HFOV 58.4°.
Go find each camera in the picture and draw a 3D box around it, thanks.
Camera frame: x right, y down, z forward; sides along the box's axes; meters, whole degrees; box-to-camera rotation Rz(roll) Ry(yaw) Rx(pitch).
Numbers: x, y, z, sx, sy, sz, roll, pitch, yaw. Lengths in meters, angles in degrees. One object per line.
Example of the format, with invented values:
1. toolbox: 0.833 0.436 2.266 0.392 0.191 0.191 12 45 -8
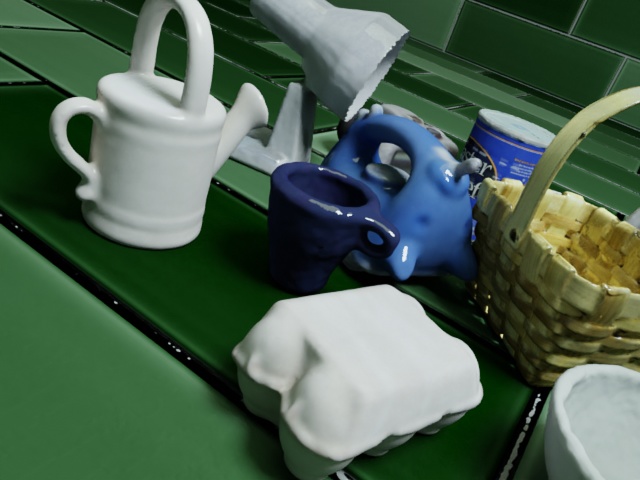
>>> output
1. camera: 0.097 -0.137 0.784 0.144 0.101 0.136 -1 33 -35

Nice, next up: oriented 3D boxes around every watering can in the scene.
1. watering can: -0.123 -0.101 0.465 0.100 0.194 0.173 28 28 17

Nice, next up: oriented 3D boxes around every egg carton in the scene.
1. egg carton: 0.026 0.082 0.358 0.151 0.069 0.107 -5 36 -40

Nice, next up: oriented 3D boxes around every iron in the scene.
1. iron: 0.065 -0.066 0.584 0.119 0.141 0.257 2 31 -30

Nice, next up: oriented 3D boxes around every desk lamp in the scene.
1. desk lamp: -0.023 -0.184 0.666 0.203 0.213 0.118 23 27 8

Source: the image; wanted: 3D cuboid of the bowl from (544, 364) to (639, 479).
1. bowl: 0.198 0.154 0.331 0.167 0.075 0.167 15 27 -8

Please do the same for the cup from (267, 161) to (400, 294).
1. cup: 0.004 0.002 0.467 0.117 0.095 0.092 32 29 23

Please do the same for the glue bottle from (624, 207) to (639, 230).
1. glue bottle: 0.430 -0.028 0.720 0.078 0.173 0.037 30 29 21
